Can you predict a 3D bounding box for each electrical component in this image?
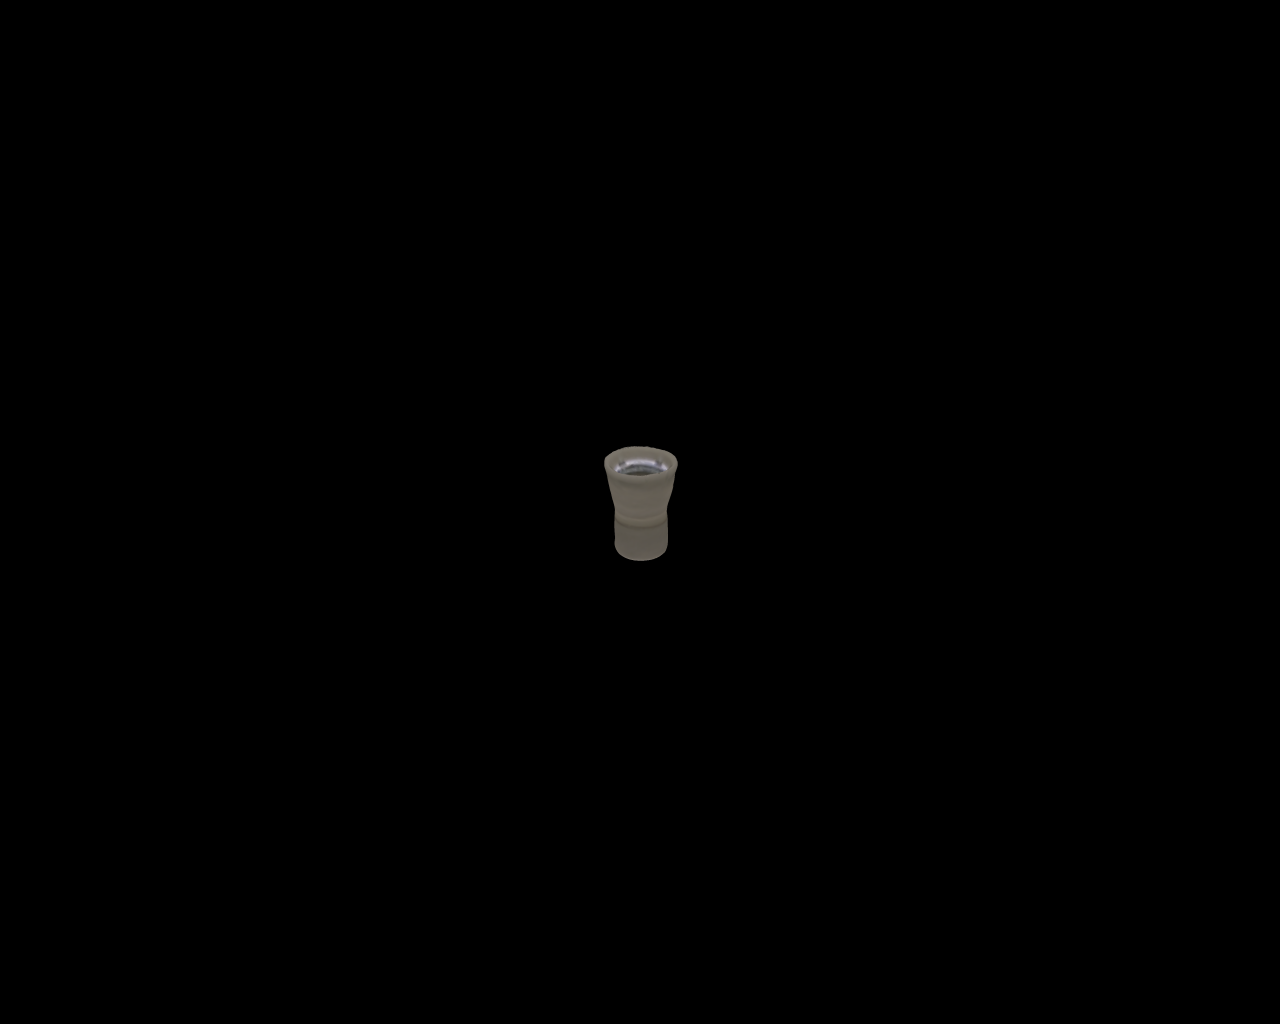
[{"bbox_3d":[0.001,-0.003,0.650,0.044,0.065,0.044,0,29,0],"label":"electrical component"}]
